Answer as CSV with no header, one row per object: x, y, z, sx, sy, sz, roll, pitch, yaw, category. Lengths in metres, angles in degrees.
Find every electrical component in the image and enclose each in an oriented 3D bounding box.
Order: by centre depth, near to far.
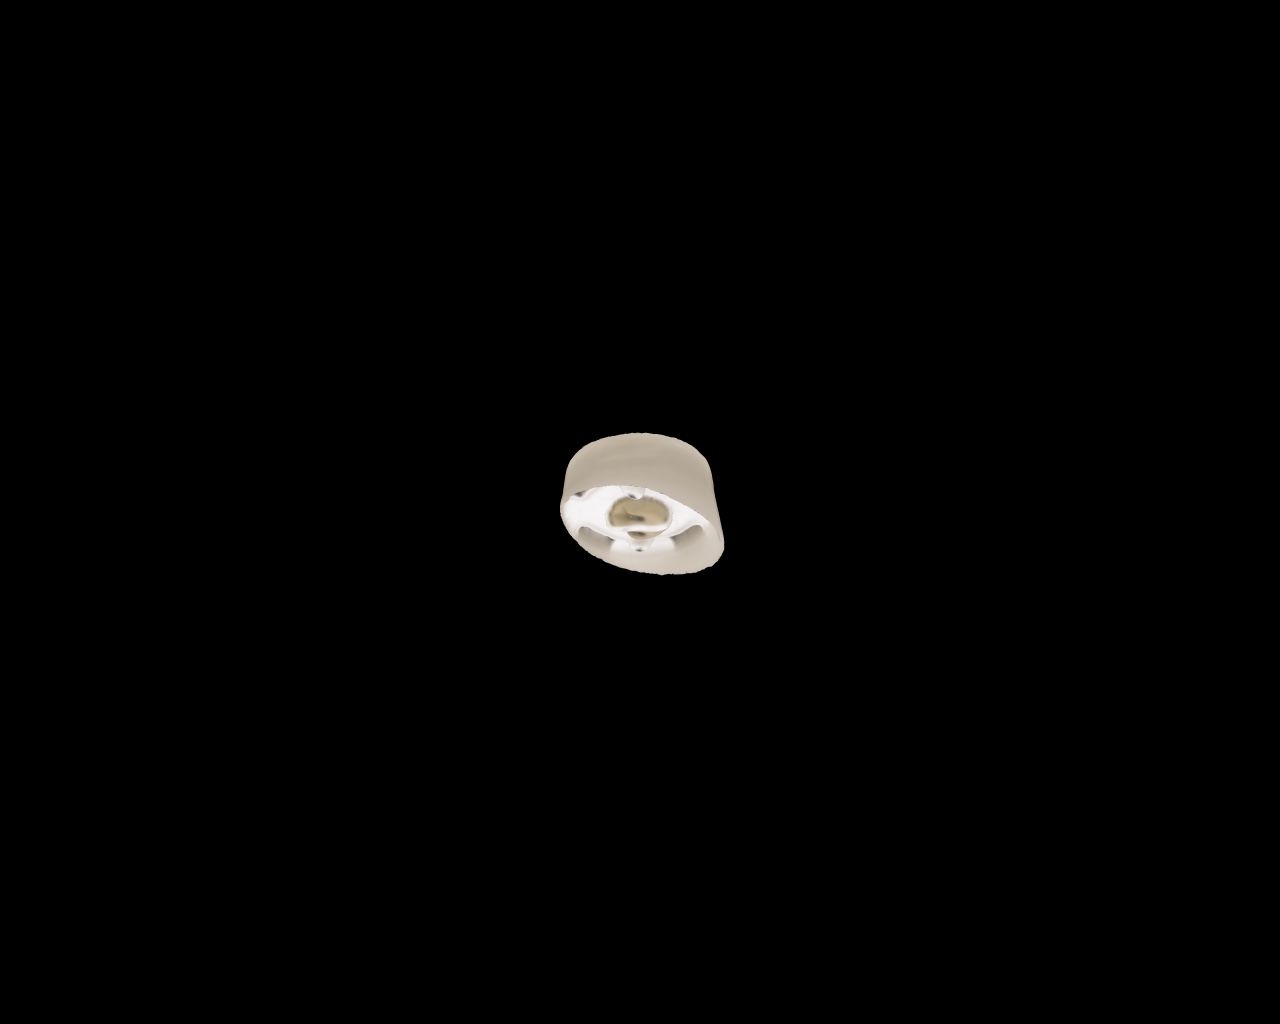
0.001,-0.003,0.650,0.099,0.064,0.099,0,-33,0,electrical component
